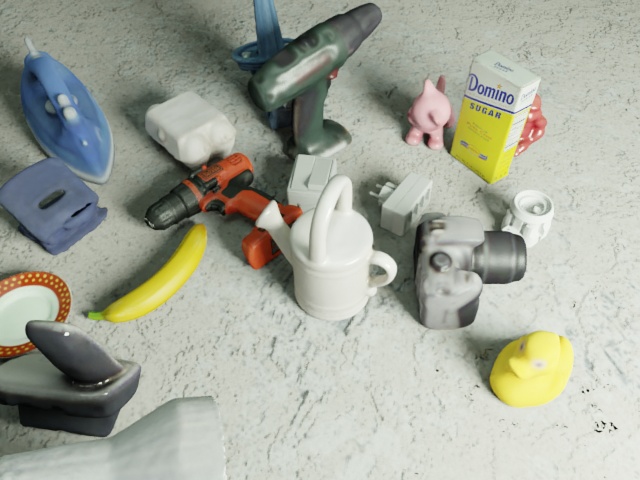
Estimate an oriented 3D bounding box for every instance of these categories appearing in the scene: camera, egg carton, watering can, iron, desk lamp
[{"bbox_3d":[0.189,0.028,0.720,0.136,0.101,0.143,1,50,3],"label":"camera"},{"bbox_3d":[-0.212,-0.179,0.928,0.107,0.069,0.150,-37,58,-25],"label":"egg carton"},{"bbox_3d":[0.005,0.004,0.686,0.172,0.194,0.101,2,50,4],"label":"watering can"},{"bbox_3d":[-0.408,-0.211,0.915,0.119,0.141,0.257,-29,55,-20],"label":"iron"},{"bbox_3d":[-0.168,0.228,0.492,0.203,0.214,0.117,-11,50,-7],"label":"desk lamp"}]

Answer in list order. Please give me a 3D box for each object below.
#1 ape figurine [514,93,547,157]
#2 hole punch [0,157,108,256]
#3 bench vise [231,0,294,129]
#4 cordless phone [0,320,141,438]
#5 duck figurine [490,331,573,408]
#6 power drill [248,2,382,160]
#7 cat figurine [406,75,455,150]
[{"bbox_3d":[0.322,-0.191,0.904,0.078,0.092,0.076,-2,50,1],"label":"ape figurine"},{"bbox_3d":[-0.376,-0.051,0.812,0.100,0.091,0.109,28,56,23],"label":"hole punch"},{"bbox_3d":[-0.068,-0.308,0.933,0.122,0.220,0.206,-30,55,-21],"label":"bench vise"},{"bbox_3d":[-0.282,0.126,0.600,0.147,0.185,0.094,2,50,4],"label":"cordless phone"},{"bbox_3d":[0.244,0.132,0.641,0.105,0.086,0.077,-26,54,-18],"label":"duck figurine"},{"bbox_3d":[0.000,-0.229,0.872,0.230,0.208,0.075,-33,56,-23],"label":"power drill"},{"bbox_3d":[0.178,-0.209,0.908,0.067,0.118,0.128,16,53,15],"label":"cat figurine"}]
